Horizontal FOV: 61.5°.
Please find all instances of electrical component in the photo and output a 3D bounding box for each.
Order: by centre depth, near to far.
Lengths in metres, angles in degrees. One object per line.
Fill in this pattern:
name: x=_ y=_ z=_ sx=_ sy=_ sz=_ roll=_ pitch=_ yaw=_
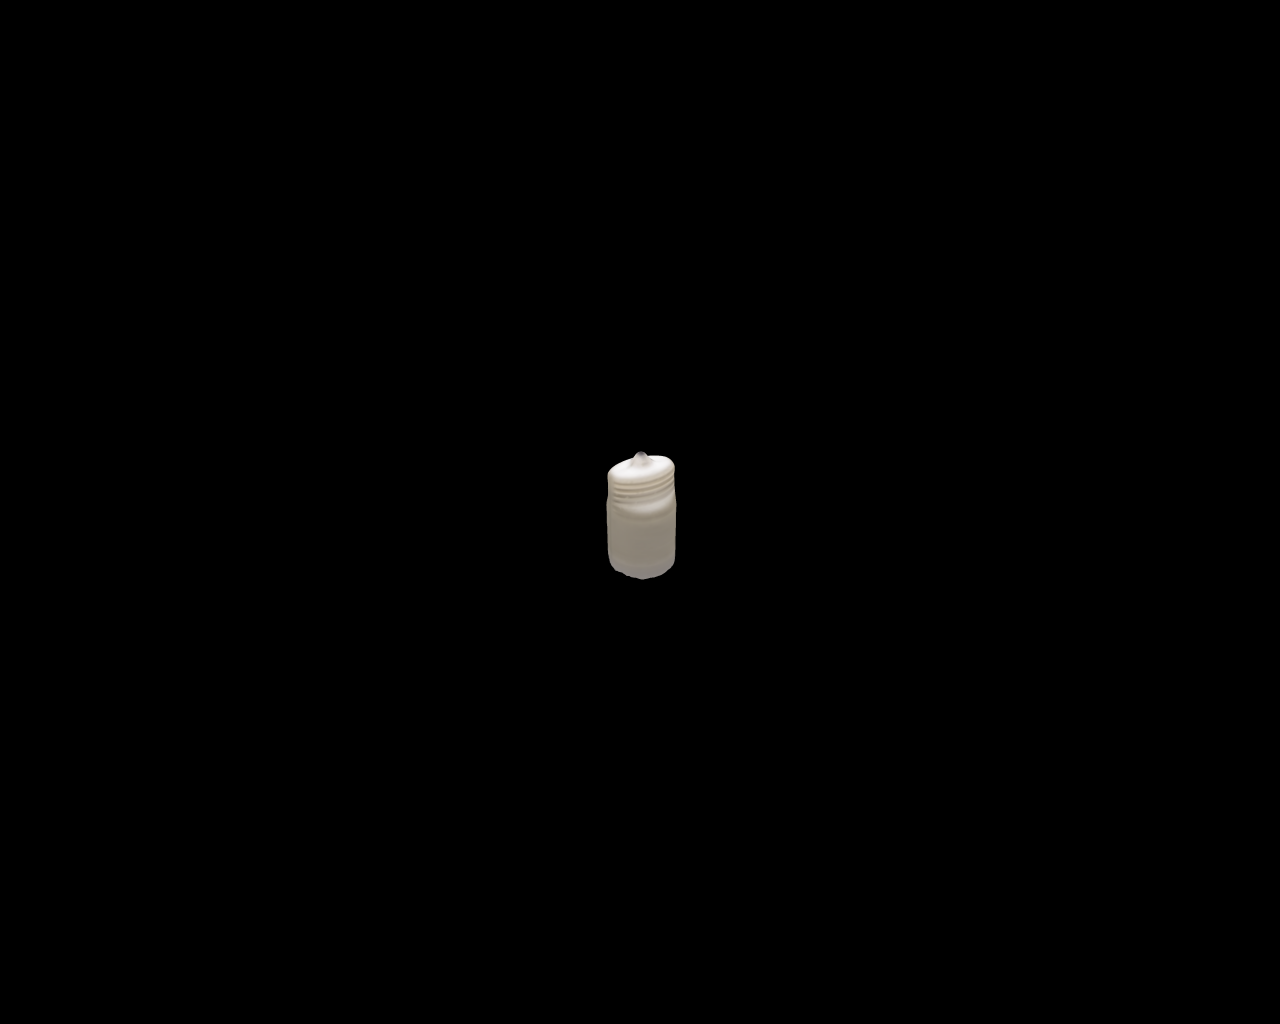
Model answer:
electrical component: x=0.001 y=-0.003 z=0.650 sx=0.043 sy=0.080 sz=0.043 roll=0 pitch=34 yaw=0
